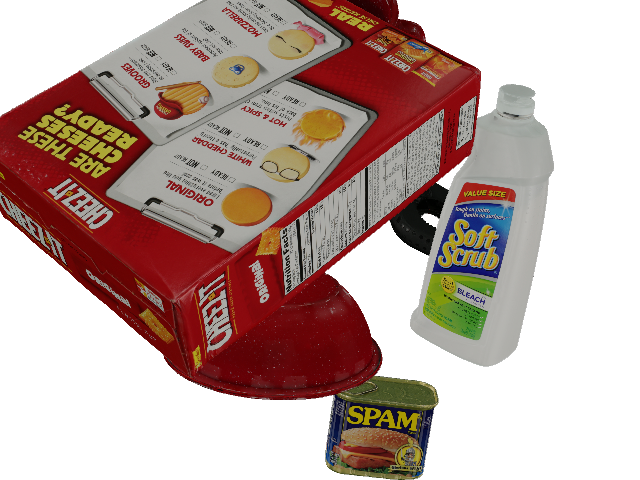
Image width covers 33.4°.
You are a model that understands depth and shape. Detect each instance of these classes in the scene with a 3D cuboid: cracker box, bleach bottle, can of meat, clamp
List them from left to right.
[{"bbox_3d":[-0.045,-0.050,0.571,0.164,0.072,0.213,35,59,30],"label":"cracker box"},{"bbox_3d":[0.057,0.182,1.037,0.102,0.084,0.057,7,16,-2],"label":"can of meat"},{"bbox_3d":[0.091,-0.045,1.164,0.164,0.210,0.036,-15,-36,-28],"label":"clamp"},{"bbox_3d":[0.144,-0.017,0.934,0.103,0.251,0.067,27,36,33],"label":"bleach bottle"}]

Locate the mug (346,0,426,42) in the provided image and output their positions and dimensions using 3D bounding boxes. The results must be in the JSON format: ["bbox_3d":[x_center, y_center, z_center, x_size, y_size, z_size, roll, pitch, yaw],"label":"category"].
[{"bbox_3d":[0.020,-0.145,0.796,0.117,0.093,0.081,1,-33,-1],"label":"mug"}]

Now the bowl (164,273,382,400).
[{"bbox_3d":[-0.033,0.056,0.773,0.162,0.055,0.162,4,18,-1],"label":"bowl"}]
